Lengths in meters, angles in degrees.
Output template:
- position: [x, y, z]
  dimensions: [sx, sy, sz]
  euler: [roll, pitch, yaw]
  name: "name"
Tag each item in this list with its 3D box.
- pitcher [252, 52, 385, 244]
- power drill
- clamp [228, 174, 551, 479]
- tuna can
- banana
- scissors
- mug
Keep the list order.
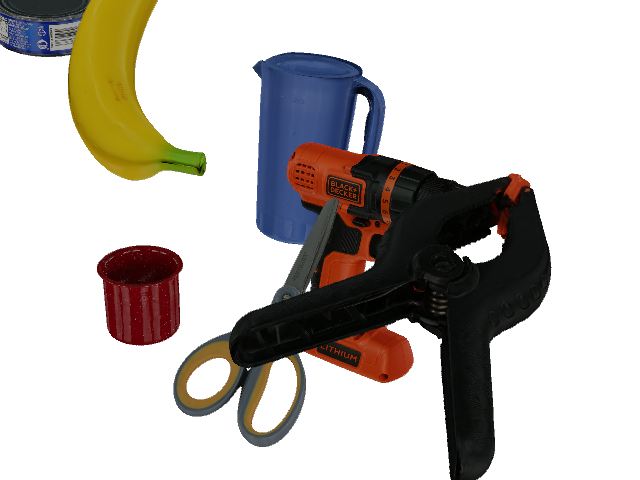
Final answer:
- position: [-0.013, -0.120, 1.420]
  dimensions: [0.144, 0.243, 0.149]
  euler: [-3, 24, -22]
  name: "pitcher"
- position: [0.050, 0.021, 0.897]
  dimensions: [0.185, 0.188, 0.057]
  euler: [19, 25, 32]
  name: "power drill"
- position: [0.058, 0.031, 0.469]
  dimensions: [0.120, 0.039, 0.171]
  euler: [37, 55, 24]
  name: "clamp"
- position: [-0.215, -0.177, 0.840]
  dimensions: [0.086, 0.034, 0.086]
  euler: [4, 35, -3]
  name: "tuna can"
- position: [-0.112, -0.100, 0.617]
  dimensions: [0.069, 0.198, 0.037]
  euler: [-9, -37, -8]
  name: "banana"
- position: [-0.042, 0.048, 0.725]
  dimensions: [0.096, 0.201, 0.016]
  euler: [-1, -39, 9]
  name: "scissors"
- position: [-0.206, 0.058, 1.187]
  dimensions: [0.117, 0.081, 0.093]
  euler: [26, 36, 38]
  name: "mug"
